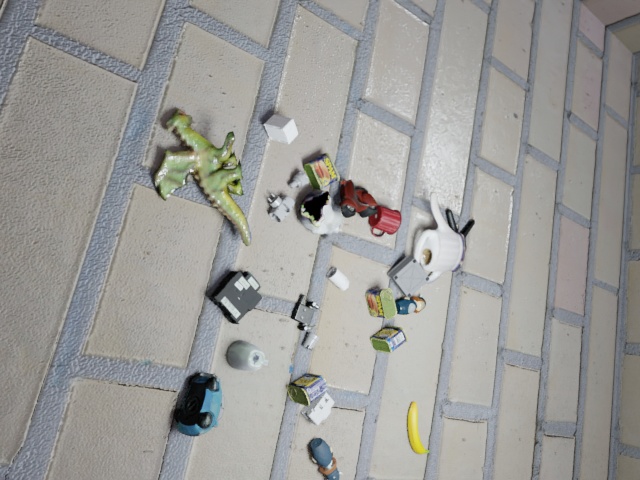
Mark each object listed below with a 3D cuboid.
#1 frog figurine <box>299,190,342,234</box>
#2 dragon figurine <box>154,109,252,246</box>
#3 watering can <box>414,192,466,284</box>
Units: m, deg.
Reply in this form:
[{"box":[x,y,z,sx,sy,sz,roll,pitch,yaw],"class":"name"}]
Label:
[{"box":[0.005,-0.083,1.651,0.158,0.122,0.139,38,50,-67],"class":"frog figurine"},{"box":[-0.332,-0.167,1.425,0.243,0.121,0.411,-10,89,-18],"class":"dragon figurine"},{"box":[0.452,-0.001,1.920,0.224,0.105,0.345,5,101,-33],"class":"watering can"}]
